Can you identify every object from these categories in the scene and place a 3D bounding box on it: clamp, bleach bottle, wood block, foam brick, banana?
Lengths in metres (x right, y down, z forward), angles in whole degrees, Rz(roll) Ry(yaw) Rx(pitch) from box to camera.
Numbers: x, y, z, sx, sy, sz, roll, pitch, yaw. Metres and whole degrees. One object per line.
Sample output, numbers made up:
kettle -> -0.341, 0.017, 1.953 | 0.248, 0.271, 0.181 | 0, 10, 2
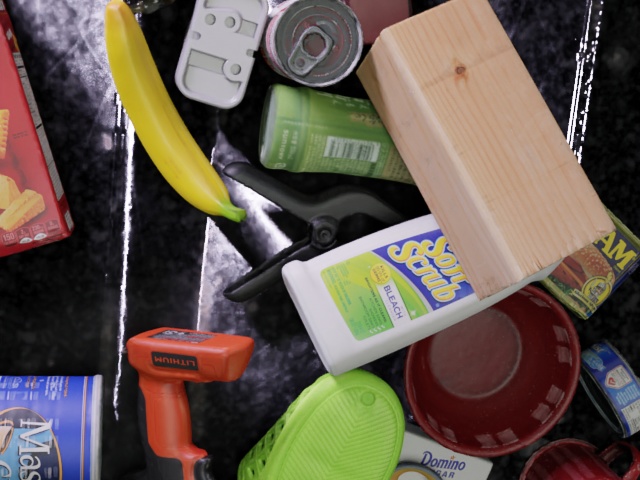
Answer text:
clamp -> -0.006, 0.001, 0.907 | 0.171, 0.039, 0.120 | 7, 110, -11
bleach bottle -> 0.102, 0.016, 0.875 | 0.250, 0.068, 0.102 | -25, 81, -6
wood block -> 0.122, -0.070, 0.809 | 0.090, 0.090, 0.206 | -26, 83, -16
foam brick -> 0.043, -0.198, 0.867 | 0.051, 0.053, 0.078 | -8, 101, -8
banana -> -0.122, -0.096, 0.854 | 0.037, 0.070, 0.198 | -37, 99, -40

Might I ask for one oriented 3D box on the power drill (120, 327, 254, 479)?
power drill -> -0.096, 0.172, 0.882 | 0.185, 0.057, 0.188 | 5, 97, 21

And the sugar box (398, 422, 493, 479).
sugar box -> 0.078, 0.260, 0.971 | 0.093, 0.048, 0.176 | 23, 93, -12

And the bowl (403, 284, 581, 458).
bowl -> 0.146, 0.107, 0.945 | 0.162, 0.055, 0.162 | -2, 102, -10

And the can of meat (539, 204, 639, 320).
can of meat -> 0.225, 0.009, 0.940 | 0.102, 0.057, 0.084 | 42, 95, -14

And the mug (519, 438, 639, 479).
mug -> 0.248, 0.232, 0.975 | 0.117, 0.081, 0.093 | -41, 105, 0

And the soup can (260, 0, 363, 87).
soup can -> -0.010, -0.157, 0.840 | 0.068, 0.102, 0.068 | -2, 102, -10

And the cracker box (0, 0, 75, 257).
cracker box -> -0.300, -0.082, 0.821 | 0.164, 0.072, 0.214 | -16, 103, -7

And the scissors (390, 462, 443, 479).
scissors -> 0.137, 0.241, 0.931 | 0.201, 0.016, 0.096 | -2, 95, 1

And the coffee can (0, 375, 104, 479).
coffee can -> -0.248, 0.161, 0.863 | 0.140, 0.103, 0.103 | 1, 101, -10

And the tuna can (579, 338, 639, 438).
tuna can -> 0.263, 0.133, 0.956 | 0.034, 0.086, 0.086 | -31, 105, -1
